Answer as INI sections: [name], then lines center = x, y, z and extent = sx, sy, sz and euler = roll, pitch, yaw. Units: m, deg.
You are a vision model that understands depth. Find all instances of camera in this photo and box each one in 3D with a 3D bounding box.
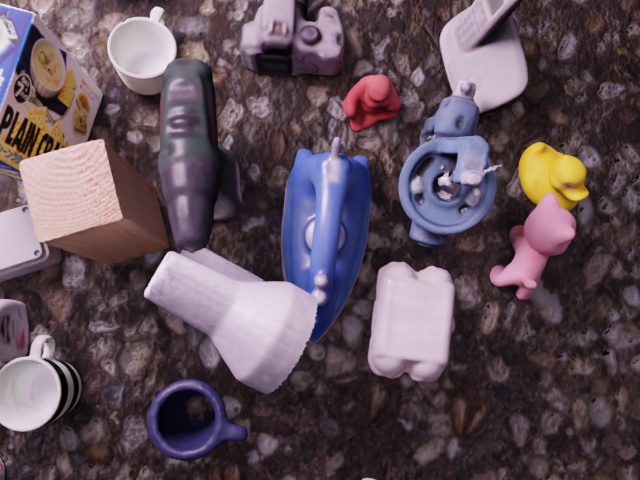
[camera]
center = -0.036, -0.307, 0.782
extent = 0.143, 0.101, 0.137
euler = 3, 81, -2

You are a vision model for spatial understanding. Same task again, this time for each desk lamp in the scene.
[desk lamp]
center = -0.109, 0.080, 0.665
extent = 0.203, 0.213, 0.118
euler = 28, 82, 2

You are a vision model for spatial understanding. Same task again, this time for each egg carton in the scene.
[egg carton]
center = 0.120, 0.106, 0.743
extent = 0.107, 0.069, 0.150
euler = 7, 81, -1

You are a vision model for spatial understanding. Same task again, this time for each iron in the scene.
[iron]
center = 0.007, 0.003, 0.717
extent = 0.118, 0.141, 0.258
euler = 5, 81, -1

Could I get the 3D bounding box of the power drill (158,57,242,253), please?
[power drill]
center = -0.143, -0.086, 0.691
extent = 0.075, 0.208, 0.230
euler = -7, 82, -3

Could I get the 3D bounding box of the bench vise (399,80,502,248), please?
[bench vise]
center = 0.155, -0.105, 0.700
extent = 0.121, 0.219, 0.207
euler = -5, 82, -3

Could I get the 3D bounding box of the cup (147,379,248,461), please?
[cup]
center = -0.142, 0.218, 0.703
extent = 0.117, 0.095, 0.092
euler = 15, 81, 0

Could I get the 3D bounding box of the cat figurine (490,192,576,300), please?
[cat figurine]
center = 0.285, 0.009, 0.740
extent = 0.067, 0.117, 0.128
euler = 24, 81, 2

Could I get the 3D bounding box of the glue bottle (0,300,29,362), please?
[glue bottle]
center = -0.397, 0.106, 0.669
extent = 0.037, 0.173, 0.078
euler = -9, 82, -3

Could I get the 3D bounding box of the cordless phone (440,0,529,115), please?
[cordless phone]
center = 0.229, -0.258, 0.743
extent = 0.094, 0.185, 0.147
euler = -16, 82, -4

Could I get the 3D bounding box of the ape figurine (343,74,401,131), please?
[ape figurine]
center = 0.073, -0.193, 0.774
extent = 0.078, 0.092, 0.076
euler = 16, 81, 0

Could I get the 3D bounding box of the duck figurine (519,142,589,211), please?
[duck figurine]
center = 0.321, -0.090, 0.772
extent = 0.077, 0.086, 0.104
euler = -30, 84, -6
